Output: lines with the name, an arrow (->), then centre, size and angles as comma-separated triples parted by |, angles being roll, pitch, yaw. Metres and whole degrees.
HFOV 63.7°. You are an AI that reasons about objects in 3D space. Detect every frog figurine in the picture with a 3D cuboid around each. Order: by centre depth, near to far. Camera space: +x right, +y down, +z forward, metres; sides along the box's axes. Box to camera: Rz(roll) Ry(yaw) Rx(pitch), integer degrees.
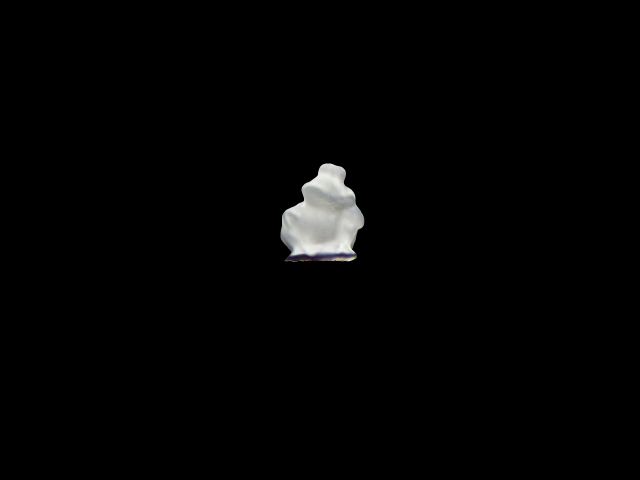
frog figurine -> 0.003, -0.043, 0.850 | 0.137, 0.160, 0.122 | -2, -6, 20
